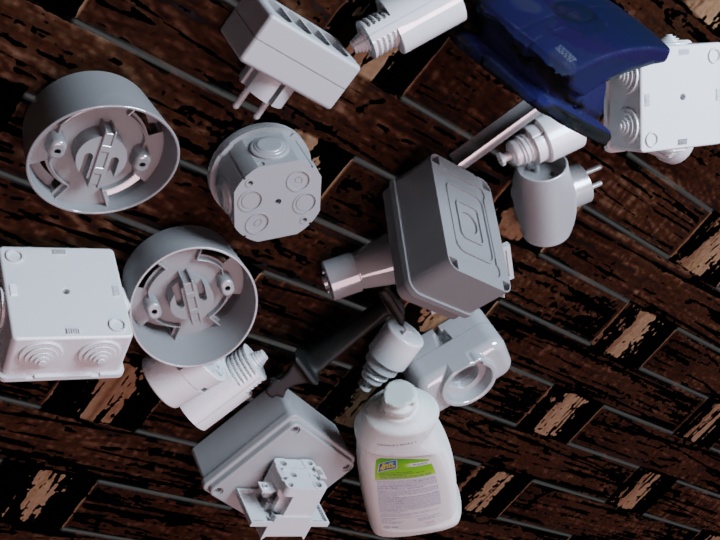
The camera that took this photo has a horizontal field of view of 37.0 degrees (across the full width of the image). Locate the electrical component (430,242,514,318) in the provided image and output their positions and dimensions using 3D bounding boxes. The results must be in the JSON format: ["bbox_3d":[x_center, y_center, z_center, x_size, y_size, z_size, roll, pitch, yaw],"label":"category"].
[{"bbox_3d":[0.089,-0.001,0.933,0.081,0.063,0.042,-23,135,-9],"label":"electrical component"}]

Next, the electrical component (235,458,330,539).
[{"bbox_3d":[-0.064,0.202,0.957,0.081,0.042,0.063,9,121,-35],"label":"electrical component"}]

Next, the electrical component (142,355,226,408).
[{"bbox_3d":[-0.145,0.080,0.881,0.047,0.055,0.055,-34,136,7],"label":"electrical component"}]

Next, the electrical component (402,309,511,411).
[{"bbox_3d":[0.090,0.088,1.012,0.095,0.059,0.053,-30,136,-3],"label":"electrical component"}]

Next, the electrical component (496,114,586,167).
[{"bbox_3d":[0.150,-0.107,0.891,0.078,0.040,0.040,-26,135,-7],"label":"electrical component"}]

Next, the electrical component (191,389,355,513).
[{"bbox_3d":[-0.079,0.173,0.995,0.109,0.056,0.109,-39,135,7],"label":"electrical component"}]

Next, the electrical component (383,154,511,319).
[{"bbox_3d":[0.067,-0.025,0.861,0.078,0.113,0.057,23,138,-39],"label":"electrical component"}]

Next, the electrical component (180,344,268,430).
[{"bbox_3d":[-0.113,0.096,0.919,0.081,0.043,0.043,-37,135,5],"label":"electrical component"}]

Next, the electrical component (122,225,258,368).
[{"bbox_3d":[-0.132,0.018,0.827,0.099,0.064,0.099,-15,133,-17],"label":"electrical component"}]

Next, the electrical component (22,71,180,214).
[{"bbox_3d":[-0.175,-0.082,0.718,0.099,0.064,0.099,-15,133,-17],"label":"electrical component"}]

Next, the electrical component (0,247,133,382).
[{"bbox_3d":[-0.215,0.029,0.769,0.100,0.099,0.048,1,139,-29],"label":"electrical component"}]

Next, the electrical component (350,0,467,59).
[{"bbox_3d":[0.030,-0.177,0.763,0.081,0.043,0.043,-29,135,-3],"label":"electrical component"}]

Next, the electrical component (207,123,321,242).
[{"bbox_3d":[-0.069,-0.064,0.800,0.080,0.051,0.080,-15,133,-17],"label":"electrical component"}]

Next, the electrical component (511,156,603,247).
[{"bbox_3d":[0.176,-0.069,0.935,0.079,0.044,0.077,-23,135,-10],"label":"electrical component"}]

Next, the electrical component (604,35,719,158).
[{"bbox_3d":[0.251,-0.143,0.885,0.100,0.048,0.099,-8,103,-22],"label":"electrical component"}]

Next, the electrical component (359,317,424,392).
[{"bbox_3d":[0.025,0.079,0.983,0.040,0.040,0.078,17,118,-38],"label":"electrical component"}]

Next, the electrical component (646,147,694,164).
[{"bbox_3d":[0.265,-0.118,0.946,0.046,0.040,0.040,13,120,-30],"label":"electrical component"}]

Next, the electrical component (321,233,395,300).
[{"bbox_3d":[0.000,0.000,0.902,0.065,0.044,0.044,-19,134,-7],"label":"electrical component"}]

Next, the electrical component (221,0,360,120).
[{"bbox_3d":[-0.059,-0.138,0.745,0.083,0.047,0.075,23,114,-40],"label":"electrical component"}]
